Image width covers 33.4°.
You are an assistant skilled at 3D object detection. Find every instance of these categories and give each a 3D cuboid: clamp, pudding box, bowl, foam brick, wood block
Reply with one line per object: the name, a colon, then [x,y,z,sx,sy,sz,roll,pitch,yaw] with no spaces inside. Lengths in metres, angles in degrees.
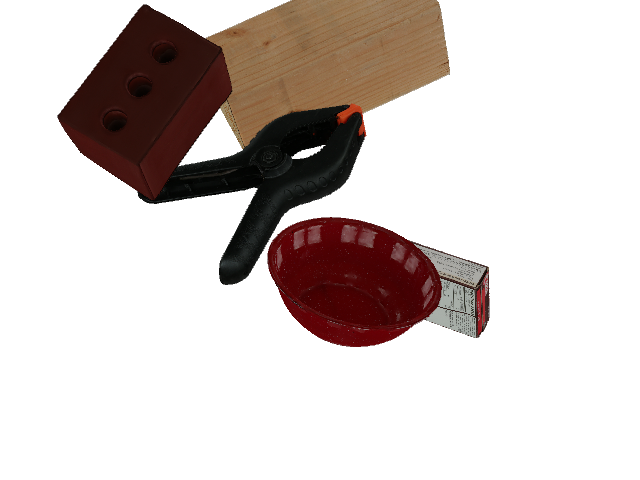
clamp: [-0.045,-0.049,0.769,0.120,0.039,0.171,36,61,26]
pudding box: [0.129,0.052,1.176,0.114,0.039,0.090,18,-38,23]
bowl: [0.026,0.047,0.976,0.162,0.055,0.162,9,35,-7]
foam brick: [-0.090,-0.072,0.561,0.053,0.078,0.051,31,-13,10]
wood block: [0.004,-0.167,0.982,0.206,0.090,0.091,-25,-39,-5]
